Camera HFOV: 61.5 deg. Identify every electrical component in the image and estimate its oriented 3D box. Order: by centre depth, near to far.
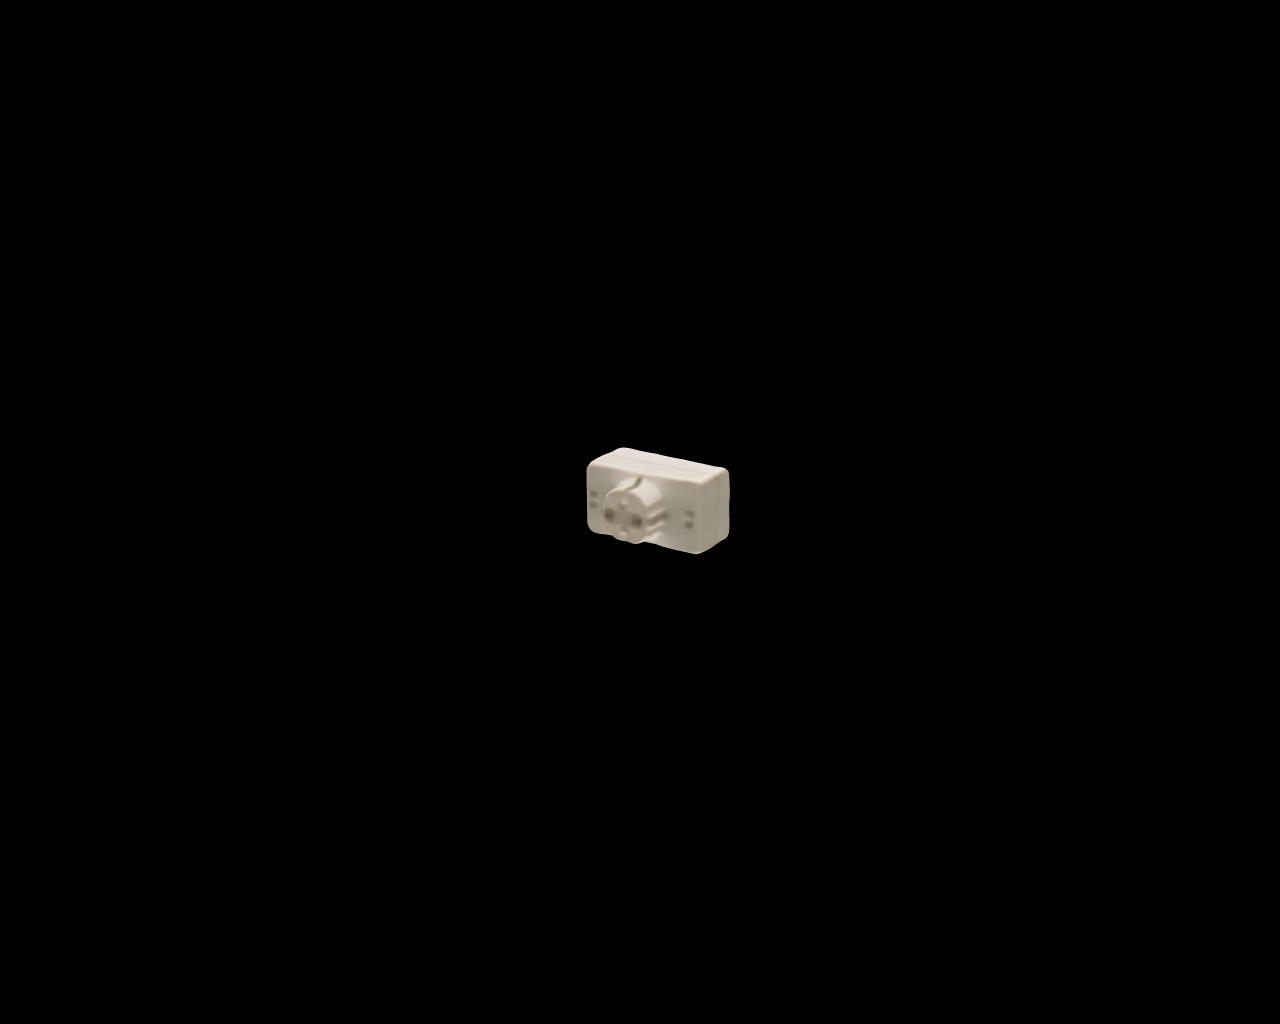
[{"bbox_3d":[0.001,-0.003,0.650,0.083,0.047,0.076,12,23,31],"label":"electrical component"}]
